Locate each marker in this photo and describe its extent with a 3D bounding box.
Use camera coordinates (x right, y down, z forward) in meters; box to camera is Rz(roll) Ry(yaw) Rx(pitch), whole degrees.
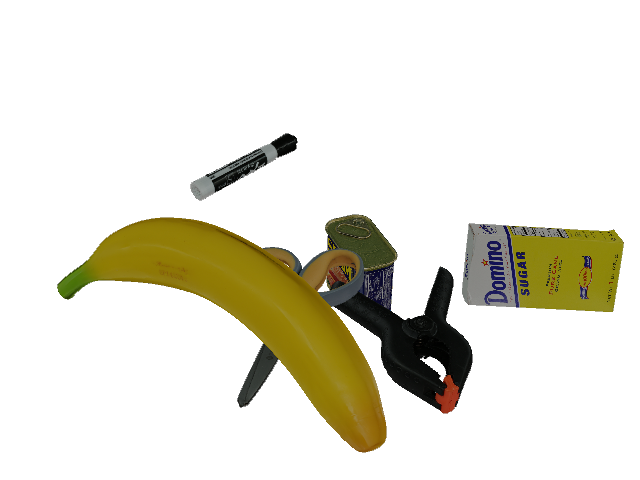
[{"bbox_3d":[-0.070,-0.072,1.019,0.120,0.020,0.020,-31,16,-29],"label":"marker"}]

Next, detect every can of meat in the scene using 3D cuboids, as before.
[{"bbox_3d":[0.044,0.033,1.226,0.057,0.084,0.102,-13,38,-19],"label":"can of meat"}]

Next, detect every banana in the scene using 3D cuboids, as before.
[{"bbox_3d":[-0.043,0.035,0.546,0.198,0.070,0.037,24,10,22],"label":"banana"}]

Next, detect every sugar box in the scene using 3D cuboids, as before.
[{"bbox_3d":[0.260,0.033,1.258,0.176,0.093,0.048,1,20,-2],"label":"sugar box"}]

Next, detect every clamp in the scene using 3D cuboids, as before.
[{"bbox_3d":[0.093,0.081,0.951,0.120,0.039,0.172,-18,44,-17],"label":"clamp"}]

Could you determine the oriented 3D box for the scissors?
[{"bbox_3d":[-0.038,0.048,0.727,0.096,0.016,0.201,14,29,25],"label":"scissors"}]
